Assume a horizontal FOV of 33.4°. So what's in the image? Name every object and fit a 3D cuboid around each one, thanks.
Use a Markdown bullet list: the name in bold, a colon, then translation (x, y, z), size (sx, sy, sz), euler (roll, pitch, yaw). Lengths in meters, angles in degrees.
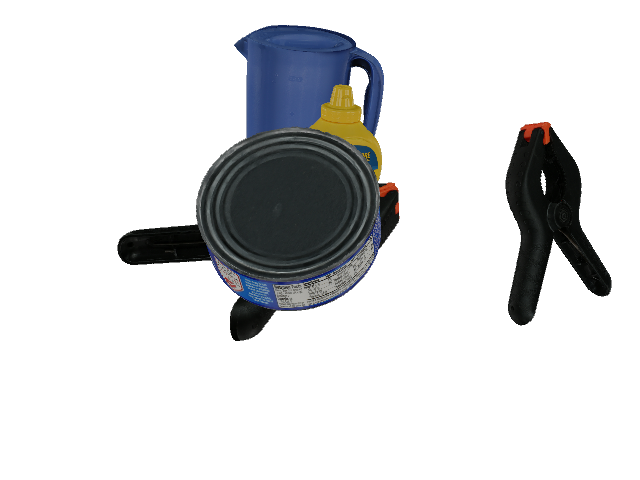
- **tuna can**: translation (-0.014, -0.010, 0.506), size (0.086, 0.086, 0.034), euler (0, -32, 7)
- **clamp**: translation (0.191, -0.012, 0.920), size (0.120, 0.171, 0.039), euler (-26, 11, -39)
- **mustard bottle**: translation (0.016, -0.064, 1.097), size (0.096, 0.192, 0.058), euler (-5, 21, -24)
- **clamp**: translation (-0.032, -0.001, 0.777), size (0.209, 0.036, 0.165), euler (-26, 35, -37)
- **pitcher**: translation (-0.022, -0.137, 1.324), size (0.144, 0.243, 0.149), euler (-10, 28, -30)
